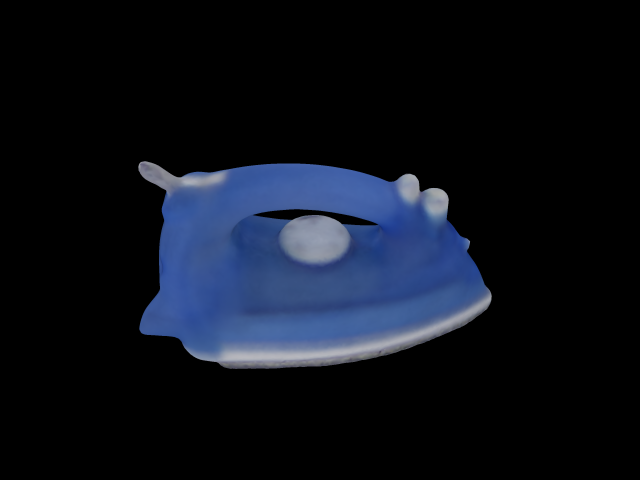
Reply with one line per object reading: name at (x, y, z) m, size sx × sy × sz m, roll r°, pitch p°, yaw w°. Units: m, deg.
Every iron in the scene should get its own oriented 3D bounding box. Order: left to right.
iron at (0.004, 0.001, 0.400) m, size 0.258 × 0.141 × 0.118 m, roll -2°, pitch 43°, yaw -2°
